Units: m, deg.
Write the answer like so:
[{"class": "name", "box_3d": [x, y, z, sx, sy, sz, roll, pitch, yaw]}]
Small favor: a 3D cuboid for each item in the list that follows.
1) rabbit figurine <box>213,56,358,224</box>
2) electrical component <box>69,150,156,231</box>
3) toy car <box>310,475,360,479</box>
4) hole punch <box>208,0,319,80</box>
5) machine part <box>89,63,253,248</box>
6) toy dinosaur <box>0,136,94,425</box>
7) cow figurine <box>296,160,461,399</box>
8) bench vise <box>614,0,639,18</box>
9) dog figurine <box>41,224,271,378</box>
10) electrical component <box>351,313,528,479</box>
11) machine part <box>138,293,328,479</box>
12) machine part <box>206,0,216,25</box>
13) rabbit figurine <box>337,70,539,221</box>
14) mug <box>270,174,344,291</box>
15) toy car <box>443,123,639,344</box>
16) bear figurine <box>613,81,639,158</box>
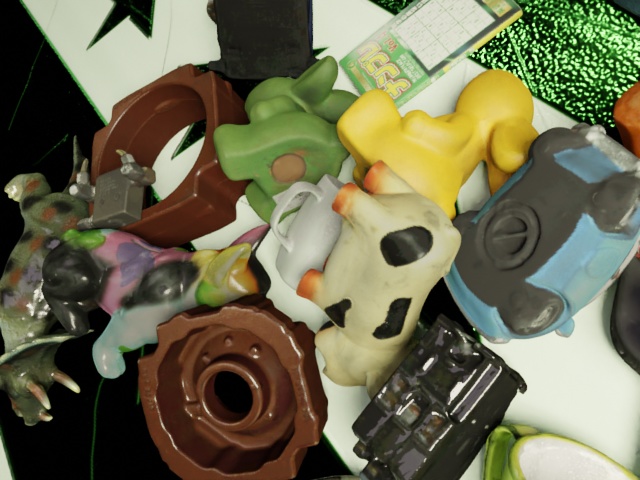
[{"class": "rabbit figurine", "box_3d": [-0.037, -0.131, 0.582, 0.159, 0.121, 0.170, -31, 43, 15]}, {"class": "electrical component", "box_3d": [-0.232, -0.055, 0.596, 0.102, 0.045, 0.078, -9, 64, 27]}, {"class": "toy car", "box_3d": [-0.041, 0.255, 0.461, 0.202, 0.056, 0.073, -23, 67, 21]}, {"class": "hole punch", "box_3d": [-0.063, -0.255, 0.646, 0.142, 0.115, 0.092, 0, 29, 2]}, {"class": "machine part", "box_3d": [-0.182, -0.097, 0.665, 0.202, 0.087, 0.201, -21, 61, 23]}, {"class": "toy dinosaur", "box_3d": [-0.346, 0.025, 0.695, 0.192, 0.131, 0.405, 7, 69, 19]}, {"class": "cow figurine", "box_3d": [0.049, 0.050, 0.436, 0.127, 0.085, 0.194, 36, 129, 19]}, {"class": "bench vise", "box_3d": [0.286, -0.261, 0.371, 0.224, 0.240, 0.129, -8, 50, -19]}, {"class": "dog figurine", "box_3d": [-0.157, 0.032, 0.562, 0.219, 0.108, 0.191, -33, 95, 17]}, {"class": "electrical component", "box_3d": [0.087, 0.133, 0.401, 0.058, 0.114, 0.134, 37, 91, 39]}, {"class": "machine part", "box_3d": [-0.078, 0.137, 0.489, 0.180, 0.056, 0.179, 1, 95, 14]}, {"class": "machine part", "box_3d": [-0.092, -0.369, 0.726, 0.079, 0.079, 0.243, 10, 76, 32]}, {"class": "rabbit figurine", "box_3d": [0.123, -0.088, 0.475, 0.173, 0.121, 0.163, -37, 48, -11]}, {"class": "mug", "box_3d": [-0.001, -0.002, 0.514, 0.107, 0.109, 0.081, -55, 42, 12]}, {"class": "toy car", "box_3d": [0.175, 0.001, 0.398, 0.161, 0.103, 0.109, -55, 39, 24]}, {"class": "bear figurine", "box_3d": [0.318, -0.093, 0.358, 0.196, 0.132, 0.120, -39, 60, 18]}]
